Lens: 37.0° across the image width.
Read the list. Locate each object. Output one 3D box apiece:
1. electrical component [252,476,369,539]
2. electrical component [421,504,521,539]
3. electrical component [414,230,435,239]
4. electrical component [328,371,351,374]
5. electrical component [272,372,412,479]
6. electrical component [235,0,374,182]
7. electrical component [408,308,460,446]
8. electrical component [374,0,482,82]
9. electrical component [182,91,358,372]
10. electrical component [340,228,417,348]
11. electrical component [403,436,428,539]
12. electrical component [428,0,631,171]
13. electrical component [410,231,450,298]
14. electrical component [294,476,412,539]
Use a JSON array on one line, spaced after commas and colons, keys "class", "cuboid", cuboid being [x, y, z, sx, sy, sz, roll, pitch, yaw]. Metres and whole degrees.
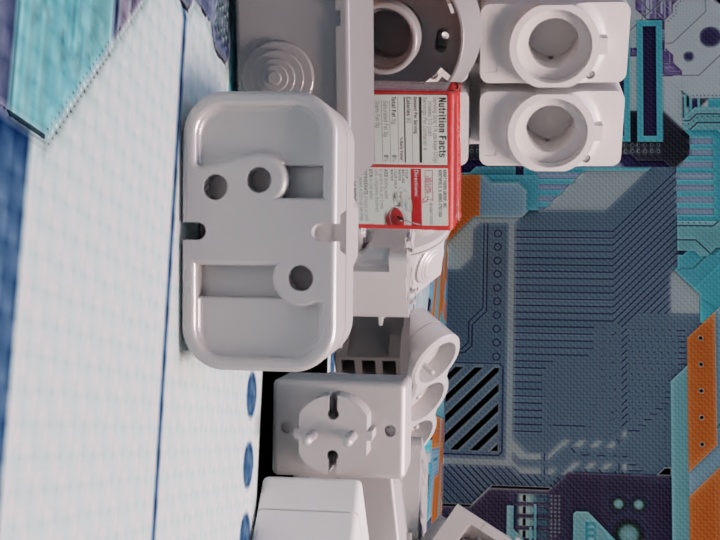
[{"class": "electrical component", "cuboid": [-0.023, 0.152, 0.506, 0.083, 0.047, 0.075, 84, 10, -45]}, {"class": "electrical component", "cuboid": [0.049, 0.263, 0.796, 0.105, 0.060, 0.186, -47, 160, -35]}, {"class": "electrical component", "cuboid": [0.007, -0.061, 0.638, 0.044, 0.079, 0.077, -55, 143, -4]}, {"class": "electrical component", "cuboid": [-0.003, 0.094, 0.672, 0.066, 0.048, 0.055, 33, 65, -82]}, {"class": "electrical component", "cuboid": [-0.011, 0.077, 0.522, 0.077, 0.066, 0.047, -1, 92, -83]}, {"class": "electrical component", "cuboid": [-0.023, -0.086, 0.473, 0.099, 0.048, 0.099, -59, 149, -76]}, {"class": "electrical component", "cuboid": [0.030, 0.086, 0.883, 0.052, 0.074, 0.138, -22, 138, -37]}, {"class": "electrical component", "cuboid": [0.019, -0.137, 0.622, 0.064, 0.099, 0.099, -58, 149, -65]}, {"class": "electrical component", "cuboid": [-0.031, -0.014, 0.393, 0.059, 0.054, 0.095, -17, 108, -83]}, {"class": "electrical component", "cuboid": [0.000, 0.000, 0.611, 0.042, 0.064, 0.081, -80, 168, -57]}, {"class": "electrical component", "cuboid": [0.020, 0.173, 0.823, 0.113, 0.057, 0.078, 74, 19, -68]}, {"class": "electrical component", "cuboid": [0.074, -0.123, 0.694, 0.060, 0.186, 0.105, -75, 164, -64]}, {"class": "electrical component", "cuboid": [0.019, -0.023, 0.700, 0.080, 0.080, 0.051, -81, 175, -49]}, {"class": "electrical component", "cuboid": [-0.008, 0.114, 0.601, 0.061, 0.061, 0.096, 57, 26, -77]}]
